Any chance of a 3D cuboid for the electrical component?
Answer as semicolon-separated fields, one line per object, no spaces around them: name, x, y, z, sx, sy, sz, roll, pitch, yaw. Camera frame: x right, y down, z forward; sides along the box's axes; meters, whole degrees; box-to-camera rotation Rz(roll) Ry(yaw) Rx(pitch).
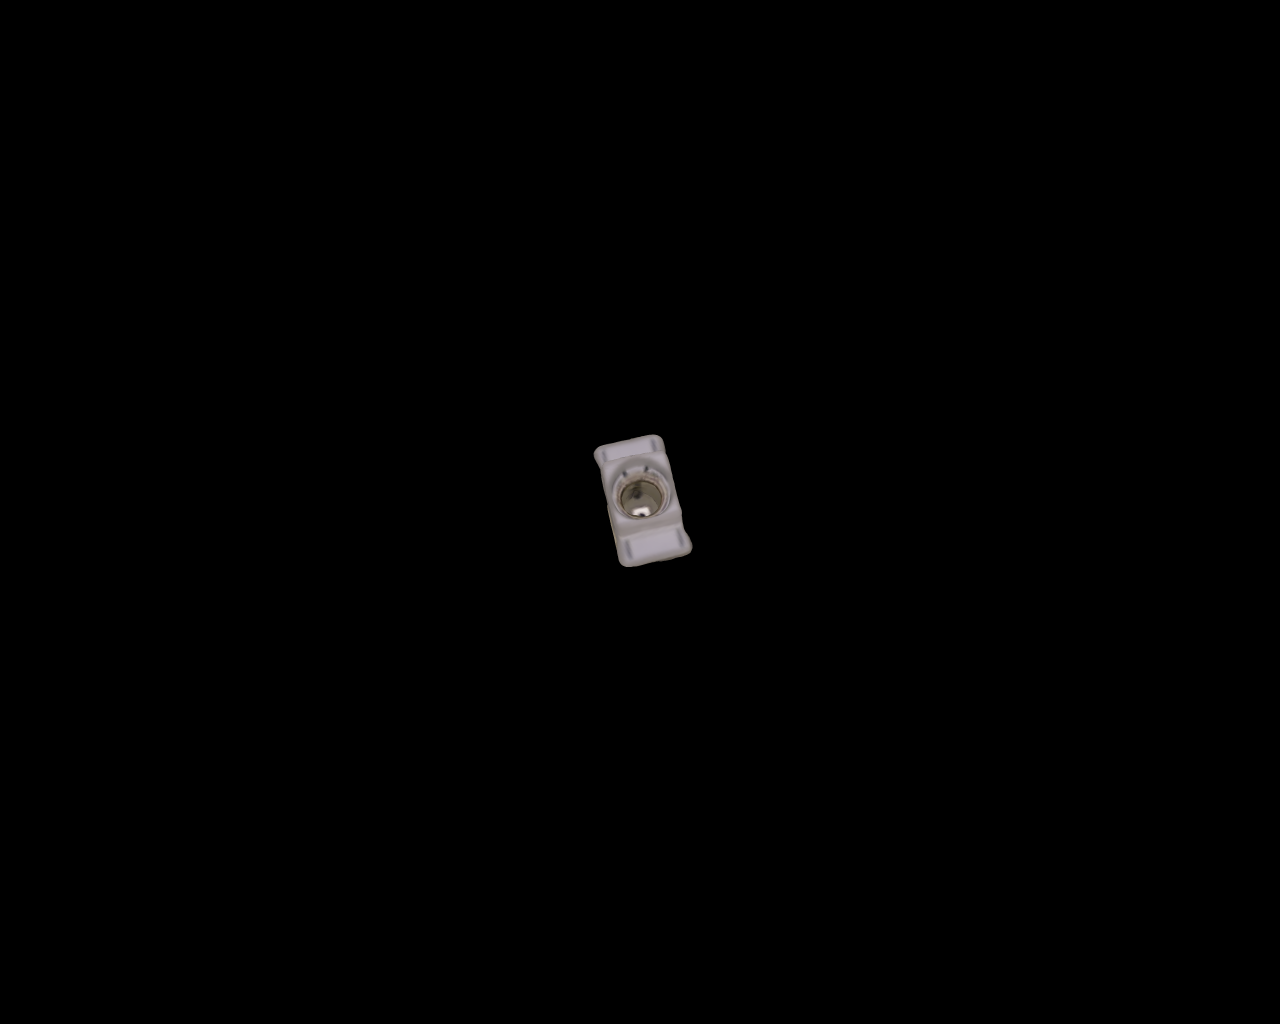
electrical component;0.001;-0.003;0.650;0.042;0.081;0.063;-11;-24;-5
